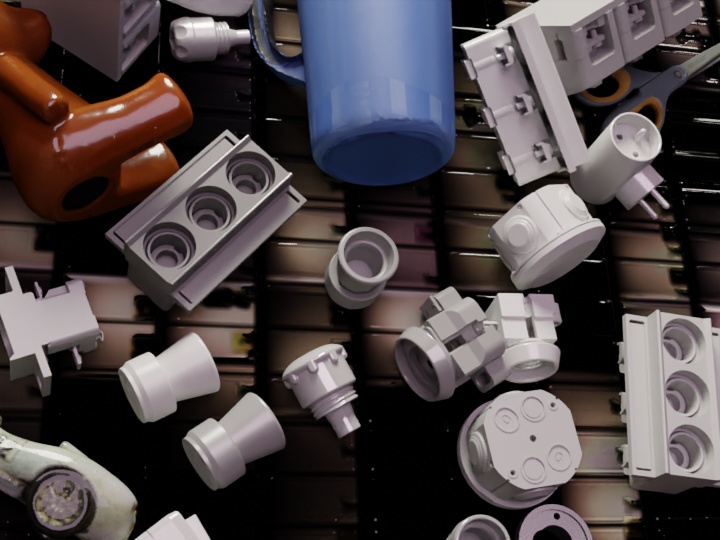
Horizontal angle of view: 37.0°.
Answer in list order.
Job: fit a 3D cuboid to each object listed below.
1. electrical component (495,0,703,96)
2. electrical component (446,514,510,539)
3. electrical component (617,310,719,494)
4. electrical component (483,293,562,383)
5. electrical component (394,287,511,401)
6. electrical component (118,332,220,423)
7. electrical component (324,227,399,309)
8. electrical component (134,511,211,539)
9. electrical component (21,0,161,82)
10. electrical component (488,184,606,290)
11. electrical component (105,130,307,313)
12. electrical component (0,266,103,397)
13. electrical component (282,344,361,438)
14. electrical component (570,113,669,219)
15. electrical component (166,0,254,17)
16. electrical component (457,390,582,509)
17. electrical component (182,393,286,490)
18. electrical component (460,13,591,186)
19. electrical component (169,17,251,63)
[{"bbox_3d":[0.204,-0.206,0.905,0.150,0.089,0.061,-33,117,-25],"label":"electrical component"},{"bbox_3d":[0.076,0.189,0.726,0.040,0.046,0.040,6,66,-12],"label":"electrical component"},{"bbox_3d":[0.228,0.100,0.796,0.079,0.063,0.121,9,65,-11],"label":"electrical component"},{"bbox_3d":[0.122,0.051,0.801,0.066,0.048,0.055,2,59,-14],"label":"electrical component"},{"bbox_3d":[0.062,0.059,0.775,0.057,0.058,0.078,-28,76,-27],"label":"electrical component"},{"bbox_3d":[-0.129,0.073,0.725,0.055,0.045,0.045,-25,75,-23],"label":"electrical component"},{"bbox_3d":[0.000,0.000,0.784,0.045,0.055,0.045,6,65,-12],"label":"electrical component"},{"bbox_3d":[-0.106,0.203,0.663,0.061,0.061,0.096,-35,79,-25],"label":"electrical component"},{"bbox_3d":[-0.192,-0.219,0.777,0.089,0.150,0.061,33,64,1],"label":"electrical component"},{"bbox_3d":[0.142,-0.025,0.820,0.080,0.080,0.051,-24,70,-23],"label":"electrical component"},{"bbox_3d":[-0.109,-0.031,0.765,0.079,0.063,0.121,42,63,5],"label":"electrical component"},{"bbox_3d":[-0.210,0.038,0.721,0.064,0.042,0.081,-17,73,-25],"label":"electrical component"},{"bbox_3d":[-0.022,0.086,0.748,0.048,0.048,0.062,-26,82,-23],"label":"electrical component"},{"bbox_3d":[0.216,-0.075,0.862,0.044,0.077,0.079,-36,80,-25],"label":"electrical component"},{"bbox_3d":[-0.134,-0.237,0.856,0.077,0.043,0.079,4,29,-40],"label":"electrical component"},{"bbox_3d":[0.113,0.125,0.761,0.080,0.051,0.080,6,65,-13],"label":"electrical component"},{"bbox_3d":[-0.084,0.115,0.718,0.055,0.045,0.045,-32,78,-24],"label":"electrical component"},{"bbox_3d":[0.128,-0.133,0.849,0.063,0.078,0.121,-22,101,6],"label":"electrical component"},{"bbox_3d":[-0.117,-0.182,0.845,0.061,0.035,0.035,-7,69,-20],"label":"electrical component"}]
